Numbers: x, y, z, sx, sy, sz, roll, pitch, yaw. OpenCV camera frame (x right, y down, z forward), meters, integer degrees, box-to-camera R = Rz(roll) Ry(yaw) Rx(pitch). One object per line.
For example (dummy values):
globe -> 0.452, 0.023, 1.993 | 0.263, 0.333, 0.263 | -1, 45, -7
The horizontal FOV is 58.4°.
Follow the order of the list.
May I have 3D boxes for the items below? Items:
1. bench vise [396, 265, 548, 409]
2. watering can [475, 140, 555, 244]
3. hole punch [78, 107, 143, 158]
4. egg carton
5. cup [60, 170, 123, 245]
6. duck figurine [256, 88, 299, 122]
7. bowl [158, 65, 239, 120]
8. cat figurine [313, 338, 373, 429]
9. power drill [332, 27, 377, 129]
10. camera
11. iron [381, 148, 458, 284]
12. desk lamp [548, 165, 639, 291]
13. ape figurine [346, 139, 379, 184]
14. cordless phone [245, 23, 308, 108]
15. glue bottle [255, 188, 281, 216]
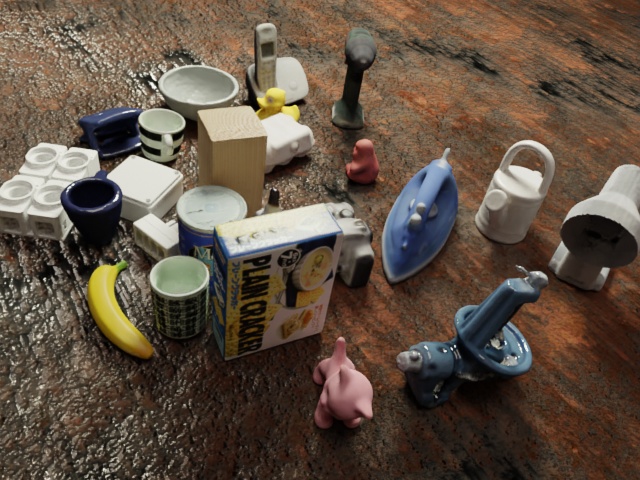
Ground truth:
bench vise -> 0.214, 0.138, 0.763 | 0.208, 0.220, 0.121 | -24, 53, -31
watering can -> 0.362, -0.090, 1.051 | 0.100, 0.194, 0.173 | 22, 44, 12
hole punch -> -0.407, -0.226, 1.112 | 0.109, 0.091, 0.100 | -27, 55, -33
egg carton -> -0.088, -0.198, 1.164 | 0.107, 0.069, 0.151 | 37, 49, 25
cup -> -0.363, -0.049, 0.933 | 0.092, 0.095, 0.117 | 4, 44, -7
duck figurine -> -0.094, -0.289, 1.246 | 0.105, 0.086, 0.077 | -8, 46, -19
bowl -> -0.261, -0.307, 1.240 | 0.167, 0.075, 0.167 | 6, 43, -5
cat figurine -> 0.031, 0.189, 0.747 | 0.067, 0.118, 0.127 | 3, 44, -8
power drill -> 0.079, -0.359, 1.266 | 0.075, 0.208, 0.229 | 6, 43, -5
camera -> 0.009, 0.003, 0.950 | 0.137, 0.101, 0.143 | -9, 46, -20
iron -> 0.181, -0.050, 1.011 | 0.118, 0.141, 0.259 | 21, 44, 11
desk lamp -> 0.479, -0.015, 0.982 | 0.117, 0.213, 0.204 | 29, 46, 19
ape figurine -> 0.085, -0.162, 1.145 | 0.076, 0.092, 0.078 | 29, 46, 19
cordless phone -> -0.093, -0.398, 1.288 | 0.148, 0.185, 0.094 | -27, 54, -33
glue bottle -> -0.078, -0.014, 0.897 | 0.037, 0.173, 0.078 | -26, 54, -32
